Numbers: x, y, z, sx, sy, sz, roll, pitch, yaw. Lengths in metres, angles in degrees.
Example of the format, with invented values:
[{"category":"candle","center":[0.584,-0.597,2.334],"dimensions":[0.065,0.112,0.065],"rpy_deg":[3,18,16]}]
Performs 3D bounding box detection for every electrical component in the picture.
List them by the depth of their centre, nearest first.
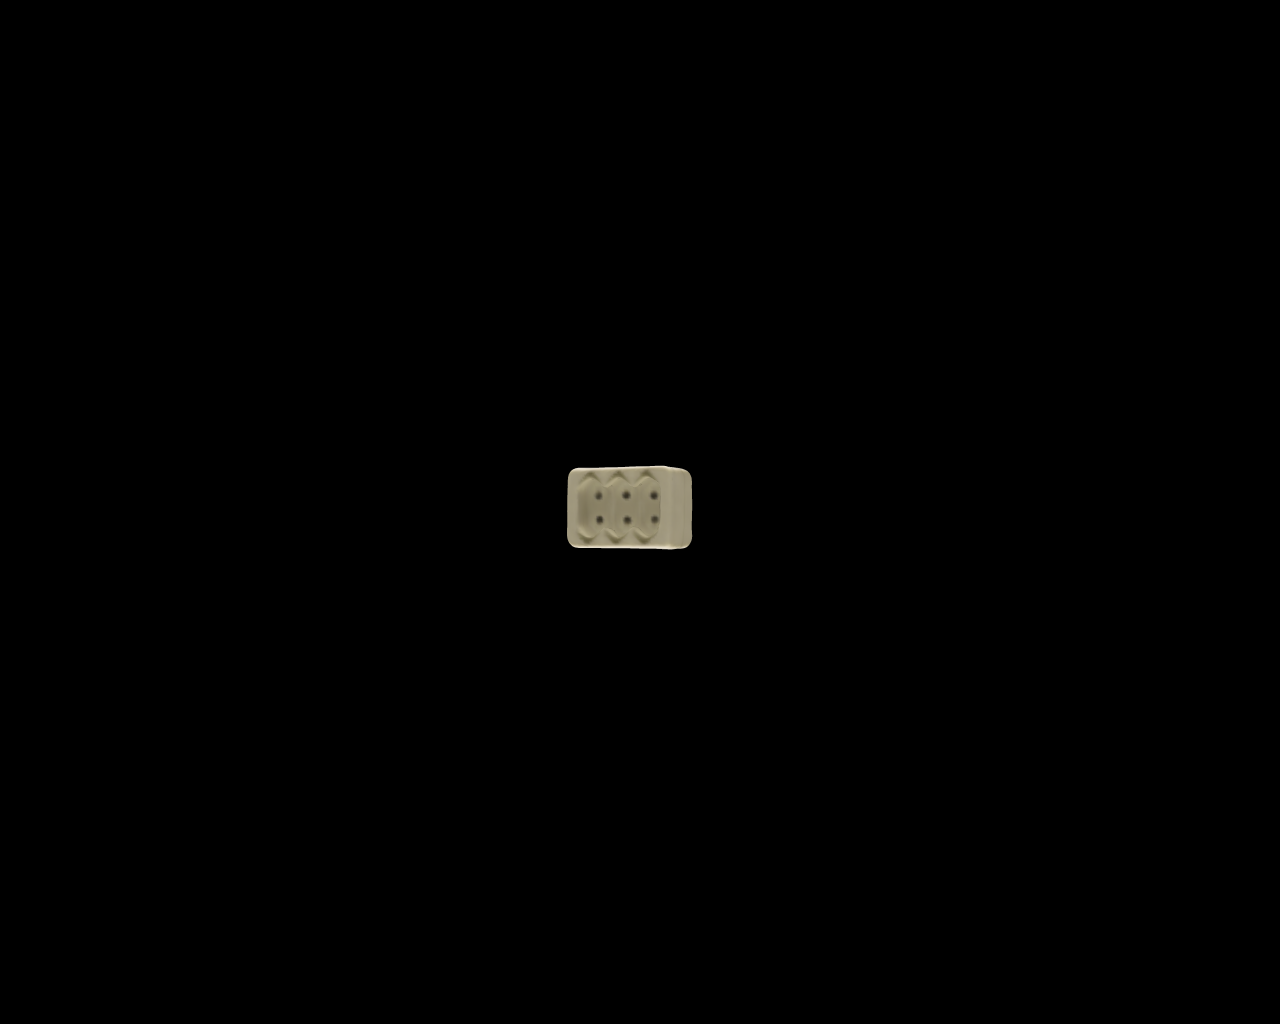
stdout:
[{"category":"electrical component","center":[0.001,-0.003,0.650],"dimensions":[0.066,0.047,0.077],"rpy_deg":[0,0,21]}]
